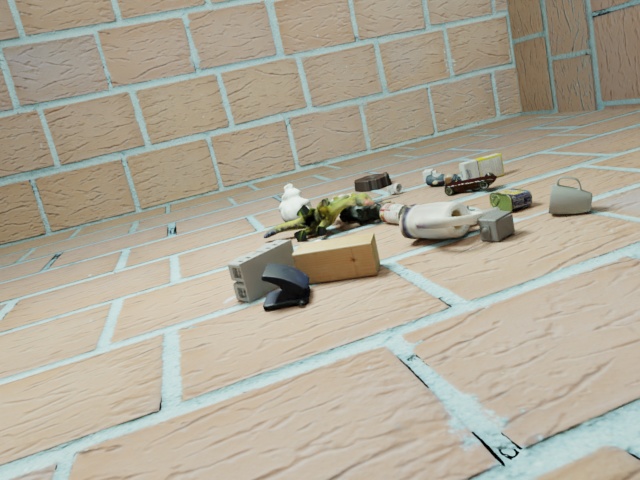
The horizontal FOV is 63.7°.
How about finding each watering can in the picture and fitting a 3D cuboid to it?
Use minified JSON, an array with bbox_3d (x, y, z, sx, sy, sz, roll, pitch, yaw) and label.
[{"bbox_3d":[0.371,-0.060,1.482,0.224,0.104,0.349,-2,5,39],"label":"watering can"}]

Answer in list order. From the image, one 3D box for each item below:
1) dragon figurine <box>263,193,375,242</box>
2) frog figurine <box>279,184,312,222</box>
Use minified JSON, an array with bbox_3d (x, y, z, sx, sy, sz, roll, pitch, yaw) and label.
[{"bbox_3d":[0.006,-0.093,1.846,0.407,0.121,0.246,-13,10,35],"label":"dragon figurine"},{"bbox_3d":[-0.102,-0.145,2.063,0.137,0.158,0.124,-4,17,33],"label":"frog figurine"}]
